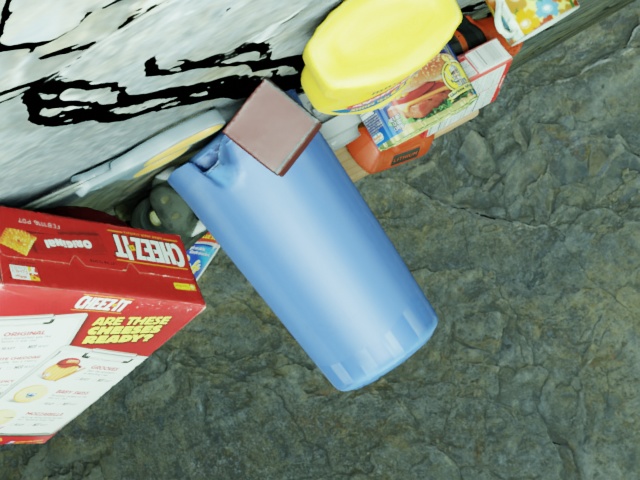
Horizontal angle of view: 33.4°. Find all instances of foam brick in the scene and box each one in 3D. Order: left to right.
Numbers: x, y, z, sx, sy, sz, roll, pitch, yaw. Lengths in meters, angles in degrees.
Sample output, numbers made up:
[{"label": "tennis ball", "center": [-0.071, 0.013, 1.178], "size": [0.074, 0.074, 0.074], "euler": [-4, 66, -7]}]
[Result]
[{"label": "foam brick", "center": [-0.034, -0.083, 0.796], "size": [0.053, 0.051, 0.078], "euler": [-52, -179, 2]}]

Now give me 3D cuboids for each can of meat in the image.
[{"label": "can of meat", "center": [0.073, -0.132, 0.895], "size": [0.102, 0.084, 0.058], "euler": [-29, 180, -26]}]

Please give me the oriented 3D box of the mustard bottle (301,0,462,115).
[{"label": "mustard bottle", "center": [0.034, -0.122, 0.721], "size": [0.096, 0.058, 0.191], "euler": [-31, -179, -3]}]

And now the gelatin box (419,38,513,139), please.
[{"label": "gelatin box", "center": [0.127, -0.140, 0.983], "size": [0.089, 0.030, 0.073], "euler": [-28, 161, -15]}]

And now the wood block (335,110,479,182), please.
[{"label": "wood block", "center": [0.065, -0.130, 1.220], "size": [0.205, 0.090, 0.091], "euler": [-29, -178, -21]}]

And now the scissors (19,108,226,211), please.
[{"label": "scissors", "center": [-0.159, -0.041, 0.755], "size": [0.201, 0.016, 0.096], "euler": [-29, -179, -16]}]

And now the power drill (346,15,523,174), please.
[{"label": "power drill", "center": [0.099, -0.144, 1.068], "size": [0.184, 0.057, 0.188], "euler": [-21, 162, -39]}]

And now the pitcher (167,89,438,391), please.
[{"label": "pitcher", "center": [-0.006, 0.001, 0.918], "size": [0.149, 0.243, 0.145], "euler": [-36, -178, -27]}]

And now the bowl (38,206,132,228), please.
[{"label": "bowl", "center": [-0.197, 0.022, 0.810], "size": [0.162, 0.055, 0.162], "euler": [-17, 153, -9]}]

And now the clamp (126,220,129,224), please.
[{"label": "clamp", "center": [-0.232, 0.037, 1.205], "size": [0.171, 0.120, 0.039], "euler": [-33, 148, 4]}]

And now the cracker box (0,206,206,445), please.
[{"label": "cracker box", "center": [-0.211, 0.068, 0.743], "size": [0.163, 0.072, 0.214], "euler": [10, 139, -47]}]

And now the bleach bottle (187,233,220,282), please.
[{"label": "bleach bottle", "center": [-0.162, 0.014, 1.152], "size": [0.250, 0.068, 0.102], "euler": [-53, 149, -9]}]
